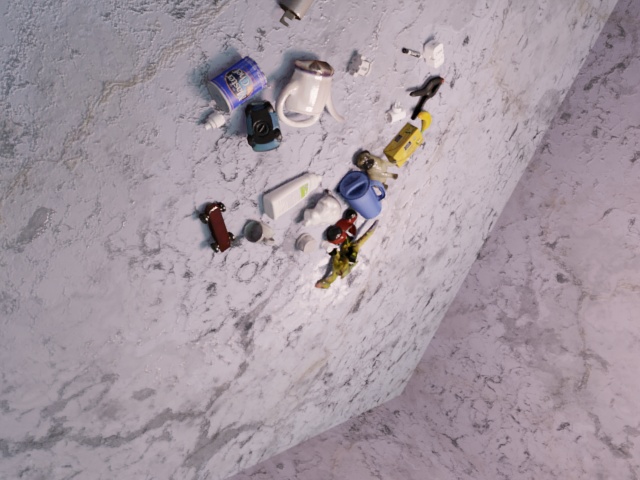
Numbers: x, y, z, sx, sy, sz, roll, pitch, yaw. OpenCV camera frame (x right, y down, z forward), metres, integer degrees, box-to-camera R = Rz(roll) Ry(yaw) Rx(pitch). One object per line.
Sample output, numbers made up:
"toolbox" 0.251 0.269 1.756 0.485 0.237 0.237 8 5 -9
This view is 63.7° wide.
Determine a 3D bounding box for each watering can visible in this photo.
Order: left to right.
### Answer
"watering can" -0.011 -0.480 1.705 0.350 0.105 0.220 -14 130 -48

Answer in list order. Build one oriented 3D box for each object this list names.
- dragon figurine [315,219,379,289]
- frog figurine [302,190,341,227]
"dragon figurine" 0.136 0.085 2.407 0.413 0.123 0.238 -41 162 -12
"frog figurine" 0.006 -0.103 2.048 0.162 0.123 0.134 -43 165 -31
